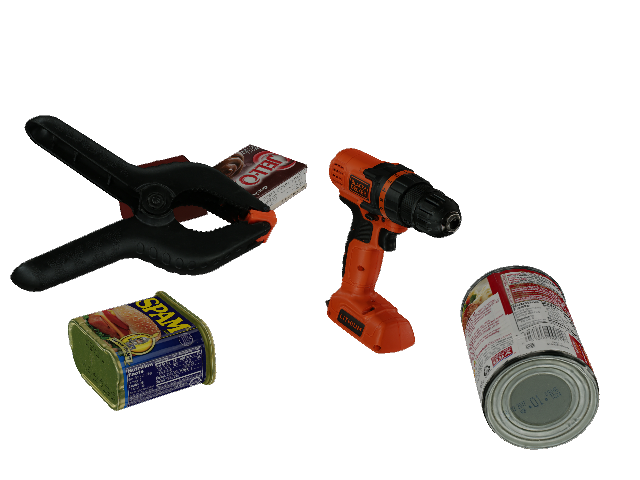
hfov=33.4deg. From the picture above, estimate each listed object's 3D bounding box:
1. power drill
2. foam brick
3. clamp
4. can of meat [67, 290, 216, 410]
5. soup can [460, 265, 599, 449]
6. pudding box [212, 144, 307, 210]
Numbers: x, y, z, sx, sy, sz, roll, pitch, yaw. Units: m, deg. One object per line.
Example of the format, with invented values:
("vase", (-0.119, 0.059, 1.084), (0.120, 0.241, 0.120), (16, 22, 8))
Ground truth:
("power drill", (0.068, 0.015, 1.077), (0.057, 0.188, 0.185), (-8, 25, -31))
("foam brick", (-0.164, -0.048, 1.091), (0.078, 0.053, 0.051), (-17, 30, -21))
("clamp", (-0.116, -0.027, 0.692), (0.171, 0.120, 0.039), (-1, -19, -23))
("can of meat", (-0.146, 0.088, 0.862), (0.083, 0.057, 0.102), (-15, 27, -32))
("soup can", (0.124, 0.068, 0.642), (0.068, 0.068, 0.102), (0, 27, 0))
("pudding box", (-0.084, -0.070, 1.299), (0.090, 0.039, 0.113), (21, 40, 29))
